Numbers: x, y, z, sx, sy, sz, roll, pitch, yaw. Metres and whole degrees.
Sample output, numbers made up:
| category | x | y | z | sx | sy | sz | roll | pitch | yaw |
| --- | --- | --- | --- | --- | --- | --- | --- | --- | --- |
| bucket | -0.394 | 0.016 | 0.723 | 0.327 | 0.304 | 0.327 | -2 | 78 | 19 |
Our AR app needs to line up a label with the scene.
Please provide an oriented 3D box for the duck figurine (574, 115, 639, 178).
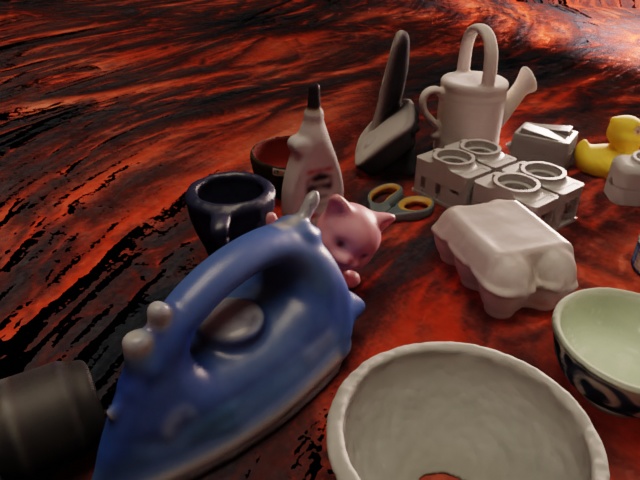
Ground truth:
| category | x | y | z | sx | sy | sz | roll | pitch | yaw |
| --- | --- | --- | --- | --- | --- | --- | --- | --- | --- |
| duck figurine | 0.428 | -0.139 | 0.830 | 0.104 | 0.086 | 0.077 | 11 | 33 | 16 |

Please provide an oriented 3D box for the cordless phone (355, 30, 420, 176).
| category | x | y | z | sx | sy | sz | roll | pitch | yaw |
| --- | --- | --- | --- | --- | --- | --- | --- | --- | --- |
| cordless phone | 0.100 | -0.196 | 0.821 | 0.094 | 0.185 | 0.147 | 2 | 31 | 3 |

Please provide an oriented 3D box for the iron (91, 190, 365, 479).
| category | x | y | z | sx | sy | sz | roll | pitch | yaw |
| --- | --- | --- | --- | --- | --- | --- | --- | --- | --- |
| iron | -0.071 | 0.066 | 0.427 | 0.118 | 0.141 | 0.259 | 21 | 37 | 30 |

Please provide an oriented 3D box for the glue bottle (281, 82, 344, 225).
| category | x | y | z | sx | sy | sz | roll | pitch | yaw |
| --- | --- | --- | --- | --- | --- | --- | --- | --- | --- |
| glue bottle | -0.008 | -0.096 | 0.666 | 0.078 | 0.173 | 0.037 | -19 | 36 | -29 |

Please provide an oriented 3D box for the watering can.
| category | x | y | z | sx | sy | sz | roll | pitch | yaw |
| --- | --- | --- | --- | --- | --- | --- | --- | --- | --- |
| watering can | 0.237 | -0.225 | 0.864 | 0.173 | 0.194 | 0.100 | -18 | 36 | -28 |

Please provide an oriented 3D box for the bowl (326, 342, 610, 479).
| category | x | y | z | sx | sy | sz | roll | pitch | yaw |
| --- | --- | --- | --- | --- | --- | --- | --- | --- | --- |
| bowl | 0.086 | 0.145 | 0.365 | 0.167 | 0.075 | 0.167 | 1 | 31 | 0 |

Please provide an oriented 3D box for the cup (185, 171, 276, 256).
| category | x | y | z | sx | sy | sz | roll | pitch | yaw |
| --- | --- | --- | --- | --- | --- | --- | --- | --- | --- |
| cup | -0.091 | -0.007 | 0.592 | 0.091 | 0.095 | 0.117 | 1 | 31 | 0 |

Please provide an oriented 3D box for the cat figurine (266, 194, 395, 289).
| category | x | y | z | sx | sy | sz | roll | pitch | yaw |
| --- | --- | --- | --- | --- | --- | --- | --- | --- | --- |
| cat figurine | 0.005 | 0.002 | 0.558 | 0.127 | 0.118 | 0.067 | 8 | 32 | 13 |

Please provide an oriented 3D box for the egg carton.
| category | x | y | z | sx | sy | sz | roll | pitch | yaw |
| --- | --- | --- | --- | --- | --- | --- | --- | --- | --- |
| egg carton | 0.187 | 0.014 | 0.588 | 0.107 | 0.069 | 0.150 | -9 | 32 | -15 |

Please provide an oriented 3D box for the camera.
| category | x | y | z | sx | sy | sz | roll | pitch | yaw |
| --- | --- | --- | --- | --- | --- | --- | --- | --- | --- |
| camera | -0.207 | 0.130 | 0.359 | 0.137 | 0.101 | 0.142 | -18 | 36 | -28 |
